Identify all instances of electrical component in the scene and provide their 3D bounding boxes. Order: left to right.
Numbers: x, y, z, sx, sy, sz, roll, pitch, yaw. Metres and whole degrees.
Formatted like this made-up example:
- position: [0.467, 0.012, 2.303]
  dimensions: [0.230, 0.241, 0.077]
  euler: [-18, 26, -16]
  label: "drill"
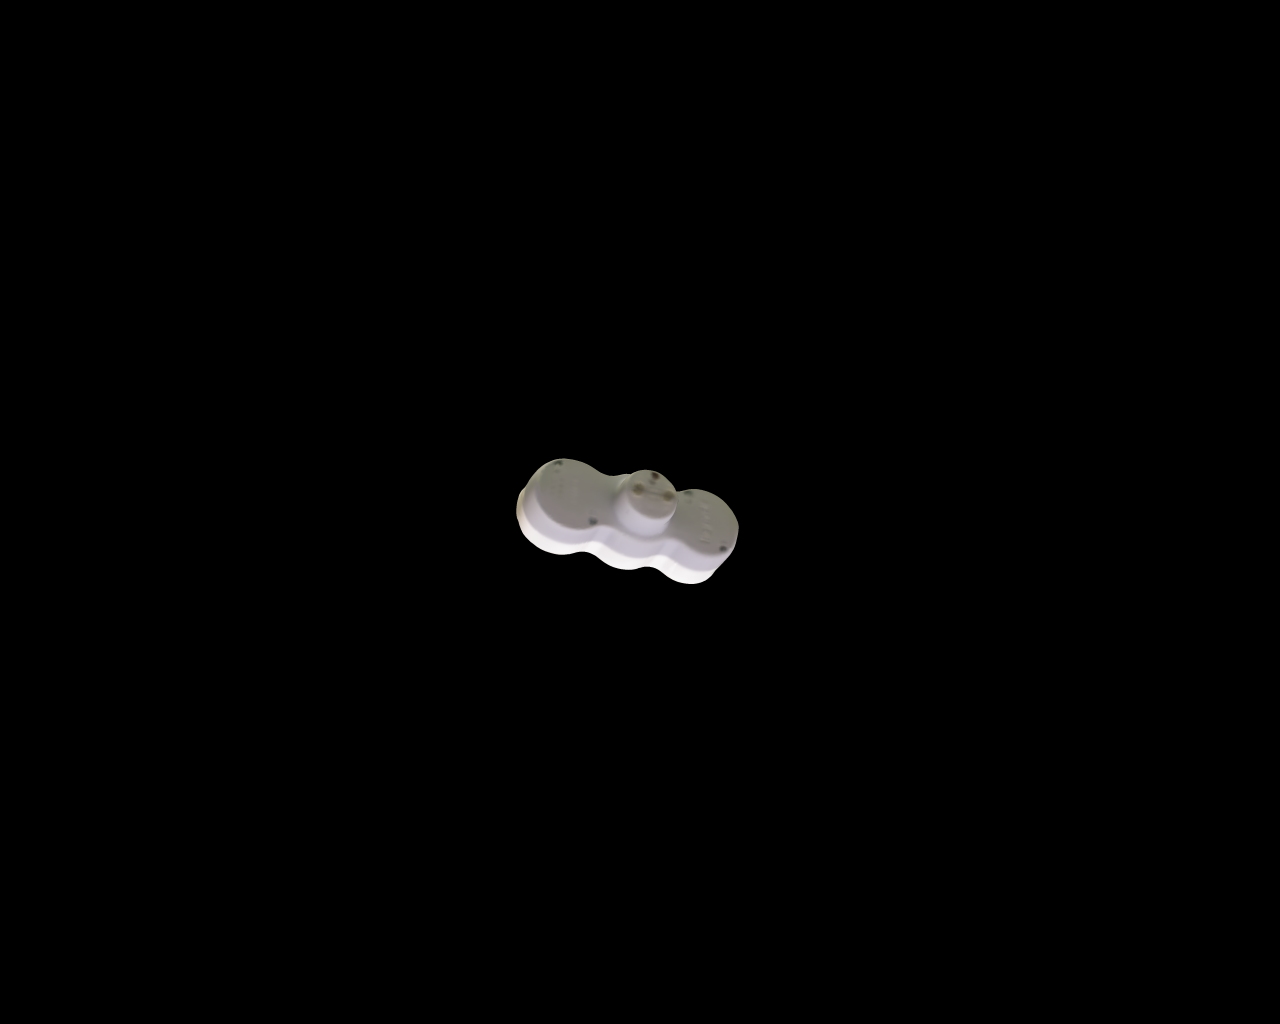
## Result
- position: [0.001, -0.003, 0.650]
  dimensions: [0.138, 0.052, 0.073]
  euler: [14, -36, -20]
  label: "electrical component"
